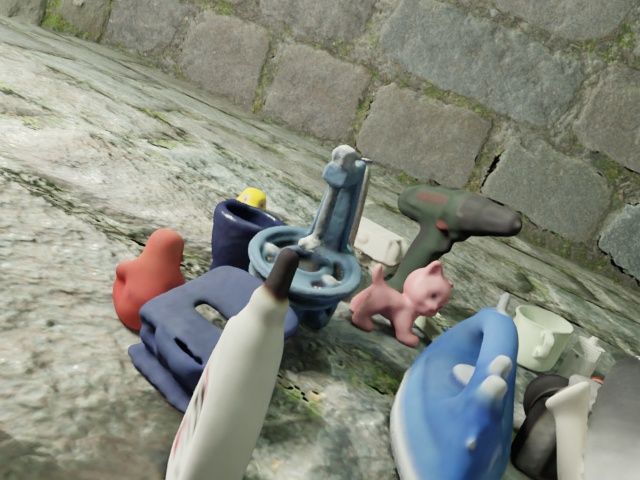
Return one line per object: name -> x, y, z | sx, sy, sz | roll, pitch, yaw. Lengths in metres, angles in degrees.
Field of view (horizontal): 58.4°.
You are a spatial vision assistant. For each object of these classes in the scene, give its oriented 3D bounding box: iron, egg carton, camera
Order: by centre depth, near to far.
iron -> 0.143, 0.136, 0.522 | 0.118, 0.141, 0.259 | 26, 14, 10
camera -> 0.279, 0.196, 0.605 | 0.143, 0.101, 0.137 | 24, 14, 2
egg carton -> 0.087, 0.008, 1.038 | 0.150, 0.069, 0.107 | 30, 15, 22

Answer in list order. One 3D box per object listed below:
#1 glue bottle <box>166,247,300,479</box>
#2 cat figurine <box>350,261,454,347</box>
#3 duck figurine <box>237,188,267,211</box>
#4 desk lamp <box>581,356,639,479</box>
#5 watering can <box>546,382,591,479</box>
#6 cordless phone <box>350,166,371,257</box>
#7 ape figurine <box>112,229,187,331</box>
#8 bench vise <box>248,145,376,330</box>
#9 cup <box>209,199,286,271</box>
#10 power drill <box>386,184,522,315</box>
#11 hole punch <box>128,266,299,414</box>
glue bottle -> -0.049, 0.082, 0.346 | 0.037, 0.173, 0.078 | 18, 15, -20
cat figurine -> 0.118, 0.072, 0.761 | 0.128, 0.118, 0.067 | 20, 15, -14
duck figurine -> -0.109, -0.038, 0.859 | 0.077, 0.086, 0.104 | 21, 14, -11
desk lamp -> 0.222, 0.189, 0.309 | 0.203, 0.213, 0.118 | 25, 14, 5
watering can -> 0.252, 0.179, 0.432 | 0.172, 0.194, 0.101 | 28, 15, 16
cordless phone -> 0.043, -0.022, 0.844 | 0.094, 0.185, 0.147 | 24, 14, 1
ape figurine -> -0.149, 0.033, 0.529 | 0.078, 0.092, 0.076 | 25, 14, 4
bench vise -> -0.005, -0.003, 0.625 | 0.121, 0.220, 0.207 | 23, 14, -2
cup -> -0.101, 0.006, 0.696 | 0.092, 0.095, 0.117 | 13, 18, -36
power drill -> 0.187, 0.014, 0.895 | 0.076, 0.208, 0.228 | 13, 18, -37
hole punch -> -0.086, 0.078, 0.469 | 0.108, 0.091, 0.101 | 32, 17, 30
